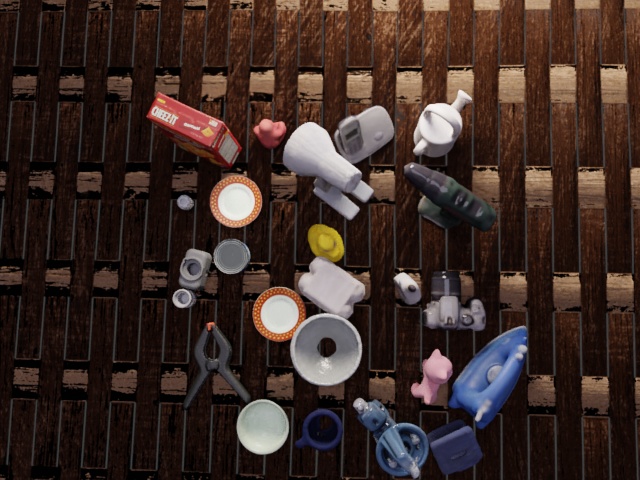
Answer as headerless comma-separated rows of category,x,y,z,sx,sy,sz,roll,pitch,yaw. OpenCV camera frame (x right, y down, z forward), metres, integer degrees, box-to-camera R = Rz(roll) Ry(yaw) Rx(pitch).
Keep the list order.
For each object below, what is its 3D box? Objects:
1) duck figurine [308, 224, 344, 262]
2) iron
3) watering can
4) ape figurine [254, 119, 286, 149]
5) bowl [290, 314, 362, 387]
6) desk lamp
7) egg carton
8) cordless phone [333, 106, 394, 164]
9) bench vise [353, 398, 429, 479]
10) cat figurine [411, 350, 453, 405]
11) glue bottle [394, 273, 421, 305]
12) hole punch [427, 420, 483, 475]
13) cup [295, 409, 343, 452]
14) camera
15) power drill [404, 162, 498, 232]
duck figurine,0.013,0.005,1.371,0.077,0.086,0.104,-40,83,-1
iron,0.405,0.302,1.292,0.118,0.141,0.258,35,87,6
watering can,0.281,-0.272,1.331,0.101,0.194,0.173,19,85,5
ape figurine,-0.126,-0.268,1.403,0.077,0.092,0.076,10,85,4
bowl,0.016,0.256,1.351,0.167,0.075,0.167,0,84,3
desk lamp,0.025,-0.159,1.323,0.203,0.213,0.118,38,87,6
egg carton,0.027,0.116,1.367,0.150,0.069,0.107,34,87,6
cordless phone,0.102,-0.262,1.344,0.147,0.185,0.094,-36,83,-1
bench vise,0.149,0.446,1.251,0.207,0.220,0.121,27,86,6
cat figurine,0.262,0.316,1.310,0.067,0.118,0.128,22,86,5
glue bottle,0.203,0.110,1.307,0.037,0.173,0.078,-33,83,0
hole punch,0.311,0.477,1.305,0.108,0.091,0.101,-26,83,0
cup,-0.002,0.439,1.323,0.118,0.095,0.091,-33,83,-1
camera,0.312,0.142,1.334,0.143,0.101,0.137,1,84,3
power drill,0.284,-0.089,1.305,0.229,0.208,0.076,29,86,6
